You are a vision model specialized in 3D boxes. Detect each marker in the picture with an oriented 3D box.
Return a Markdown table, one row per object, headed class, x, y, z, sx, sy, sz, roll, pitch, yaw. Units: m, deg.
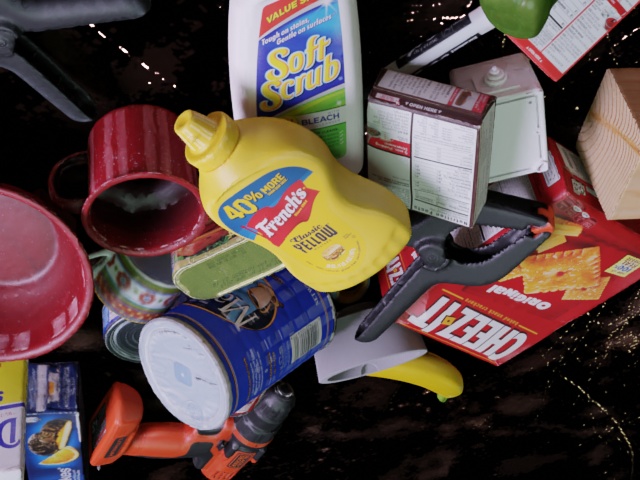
| class | x | y | z | sx | sy | sz | roll | pitch | yaw |
| --- | --- | --- | --- | --- | --- | --- | --- | --- | --- |
| marker | 0.077 | -0.136 | 0.793 | 0.121 | 0.020 | 0.020 | -29 | 138 | 22 |

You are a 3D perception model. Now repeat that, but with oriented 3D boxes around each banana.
| class | x | y | z | sx | sy | sz | roll | pitch | yaw |
| --- | --- | --- | --- | --- | --- | --- | --- | --- | --- |
| banana | 0.089 | 0.139 | 1.121 | 0.197 | 0.037 | 0.070 | 23 | 130 | -35 |

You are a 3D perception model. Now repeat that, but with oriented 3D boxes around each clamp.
| class | x | y | z | sx | sy | sz | roll | pitch | yaw |
| --- | --- | --- | --- | --- | --- | --- | --- | --- | --- |
| clamp | 0.093 | 0.013 | 0.893 | 0.210 | 0.036 | 0.164 | -8 | 125 | 17 |
| clamp | -0.208 | -0.135 | 0.713 | 0.171 | 0.039 | 0.120 | 9 | 132 | -17 |

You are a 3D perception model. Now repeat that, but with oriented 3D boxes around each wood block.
| class | x | y | z | sx | sy | sz | roll | pitch | yaw |
| --- | --- | --- | --- | --- | --- | --- | --- | --- | --- |
| wood block | 0.329 | -0.081 | 0.865 | 0.206 | 0.091 | 0.090 | -2 | 140 | -11 |

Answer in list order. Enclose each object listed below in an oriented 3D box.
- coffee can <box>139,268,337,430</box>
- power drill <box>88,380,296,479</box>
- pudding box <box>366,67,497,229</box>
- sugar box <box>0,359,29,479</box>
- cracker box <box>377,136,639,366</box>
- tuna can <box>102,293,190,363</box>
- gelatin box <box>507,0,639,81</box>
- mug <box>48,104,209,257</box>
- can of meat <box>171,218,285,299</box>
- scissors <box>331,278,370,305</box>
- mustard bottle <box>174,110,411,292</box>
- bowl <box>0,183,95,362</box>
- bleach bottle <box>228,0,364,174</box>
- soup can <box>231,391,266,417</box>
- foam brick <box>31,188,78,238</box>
| class | x | y | z | sx | sy | sz | roll | pitch | yaw |
| --- | --- | --- | --- | --- | --- | --- | --- | --- | --- |
| coffee can | -0.069 | 0.082 | 0.911 | 0.140 | 0.103 | 0.103 | -32 | 159 | -41 |
| power drill | -0.136 | 0.195 | 1.120 | 0.187 | 0.057 | 0.185 | 12 | 136 | -26 |
| pudding box | 0.081 | -0.067 | 0.799 | 0.090 | 0.039 | 0.113 | 17 | 144 | 17 |
| sugar box | -0.295 | 0.126 | 0.903 | 0.093 | 0.176 | 0.048 | 0 | 140 | -13 |
| cracker box | 0.184 | 0.021 | 0.971 | 0.164 | 0.072 | 0.214 | 25 | 130 | -36 |
| tuna can | -0.158 | 0.078 | 0.990 | 0.086 | 0.034 | 0.086 | -6 | 141 | -5 |
| gelatin box | 0.175 | -0.168 | 0.758 | 0.089 | 0.030 | 0.073 | -44 | 133 | 16 |
| mug | -0.145 | -0.046 | 0.801 | 0.117 | 0.081 | 0.093 | -7 | 141 | -6 |
| can of meat | -0.074 | -0.009 | 0.863 | 0.102 | 0.084 | 0.057 | -24 | 139 | 16 |
| scissors | -0.006 | 0.001 | 0.946 | 0.096 | 0.016 | 0.201 | -15 | 141 | 5 |
| mustard bottle | -0.027 | -0.035 | 0.755 | 0.096 | 0.058 | 0.191 | -31 | 133 | 28 |
| bowl | -0.246 | 0.013 | 0.797 | 0.162 | 0.055 | 0.162 | 0 | 124 | -1 |
| bleach bottle | -0.024 | -0.142 | 0.730 | 0.102 | 0.068 | 0.251 | -9 | 139 | -2 |
| soup can | -0.070 | 0.116 | 1.031 | 0.068 | 0.068 | 0.102 | 11 | 136 | -26 |
| foam brick | -0.242 | 0.005 | 0.866 | 0.078 | 0.051 | 0.053 | -23 | 141 | 14 |
